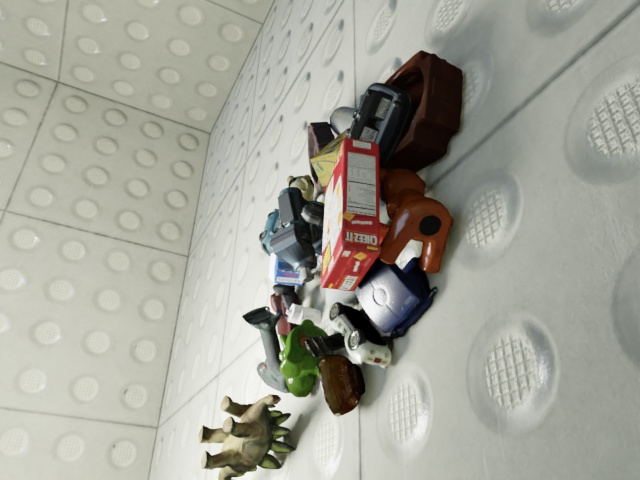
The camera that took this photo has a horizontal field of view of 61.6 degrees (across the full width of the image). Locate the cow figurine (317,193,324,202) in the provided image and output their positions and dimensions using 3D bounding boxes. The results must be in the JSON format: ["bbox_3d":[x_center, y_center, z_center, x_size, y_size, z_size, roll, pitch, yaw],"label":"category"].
[{"bbox_3d":[-0.003,-0.037,1.351,0.167,0.068,0.098,-65,17,12],"label":"cow figurine"}]

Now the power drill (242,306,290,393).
[{"bbox_3d":[-0.129,0.273,1.330,0.232,0.086,0.207,11,112,62],"label":"power drill"}]

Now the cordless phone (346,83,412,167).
[{"bbox_3d":[0.097,-0.229,1.030,0.184,0.089,0.146,-102,32,-70],"label":"cordless phone"}]

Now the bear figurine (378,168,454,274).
[{"bbox_3d":[0.146,-0.046,0.933,0.196,0.120,0.131,-119,45,-63],"label":"bear figurine"}]

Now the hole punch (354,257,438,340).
[{"bbox_3d":[0.125,0.091,0.932,0.142,0.092,0.116,-53,33,34],"label":"hole punch"}]

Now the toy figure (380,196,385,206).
[{"bbox_3d":[0.124,-0.124,1.121,0.058,0.064,0.155,-32,33,-1],"label":"toy figure"}]

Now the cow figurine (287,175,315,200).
[{"bbox_3d":[-0.050,-0.077,1.456,0.127,0.085,0.194,-124,36,-77],"label":"cow figurine"}]

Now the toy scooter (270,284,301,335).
[{"bbox_3d":[-0.084,0.188,1.380,0.184,0.075,0.135,-144,49,-77],"label":"toy scooter"}]

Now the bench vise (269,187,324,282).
[{"bbox_3d":[-0.011,0.002,1.159,0.129,0.240,0.224,-38,55,18],"label":"bench vise"}]

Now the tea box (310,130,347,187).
[{"bbox_3d":[0.068,-0.185,1.126,0.098,0.068,0.169,-8,26,41],"label":"tea box"}]

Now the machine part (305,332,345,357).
[{"bbox_3d":[0.015,0.203,1.047,0.138,0.084,0.039,24,-124,-72],"label":"machine part"}]

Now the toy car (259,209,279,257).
[{"bbox_3d":[-0.101,-0.023,1.555,0.103,0.109,0.162,-20,41,36],"label":"toy car"}]

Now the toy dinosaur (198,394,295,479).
[{"bbox_3d":[-0.173,0.474,1.227,0.471,0.198,0.105,-56,29,37],"label":"toy dinosaur"}]

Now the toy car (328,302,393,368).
[{"bbox_3d":[0.072,0.174,1.013,0.056,0.073,0.202,-68,22,11],"label":"toy car"}]

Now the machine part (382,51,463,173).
[{"bbox_3d":[0.180,-0.236,1.027,0.201,0.087,0.201,-27,51,59],"label":"machine part"}]

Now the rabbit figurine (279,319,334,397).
[{"bbox_3d":[-0.046,0.268,1.183,0.159,0.121,0.170,-111,27,-46],"label":"rabbit figurine"}]

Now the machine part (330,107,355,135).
[{"bbox_3d":[0.084,-0.279,1.300,0.079,0.079,0.243,-70,22,10],"label":"machine part"}]

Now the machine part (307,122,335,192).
[{"bbox_3d":[0.008,-0.214,1.382,0.179,0.056,0.179,172,89,-83],"label":"machine part"}]

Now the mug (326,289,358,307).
[{"bbox_3d":[0.049,0.090,1.124,0.107,0.081,0.110,118,154,-42],"label":"mug"}]
